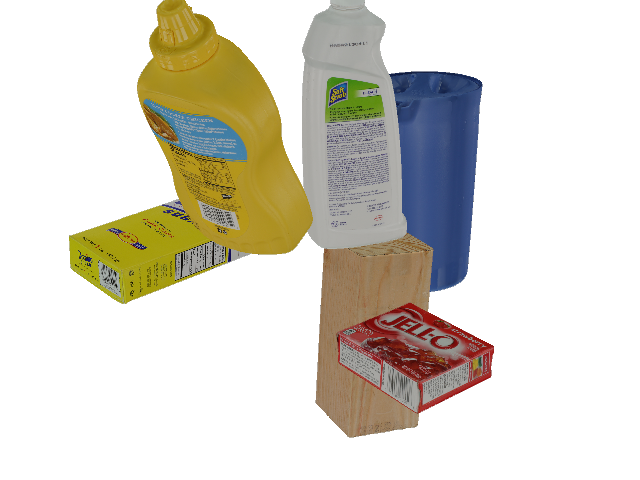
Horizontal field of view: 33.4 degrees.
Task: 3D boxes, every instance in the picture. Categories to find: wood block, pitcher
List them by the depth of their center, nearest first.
[{"bbox_3d":[0.057,0.097,1.162,0.090,0.206,0.091,-5,19,-23],"label":"wood block"},{"bbox_3d":[0.125,-0.072,1.241,0.149,0.243,0.145,-5,22,-7],"label":"pitcher"}]

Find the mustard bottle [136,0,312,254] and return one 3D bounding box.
[{"bbox_3d":[-0.068,-0.074,0.691,0.096,0.058,0.191,20,-33,29],"label":"mustard bottle"}]

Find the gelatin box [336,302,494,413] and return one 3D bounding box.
[{"bbox_3d":[0.066,0.081,0.761,0.073,0.030,0.089,-19,31,-34],"label":"gelatin box"}]

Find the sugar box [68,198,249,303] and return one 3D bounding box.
[{"bbox_3d":[-0.156,0.002,1.089,0.175,0.048,0.093,-25,40,-38],"label":"sugar box"}]

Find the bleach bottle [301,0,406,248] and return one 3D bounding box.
[{"bbox_3d":[0.033,-0.118,1.002,0.102,0.251,0.068,-9,30,-16],"label":"bleach bottle"}]
